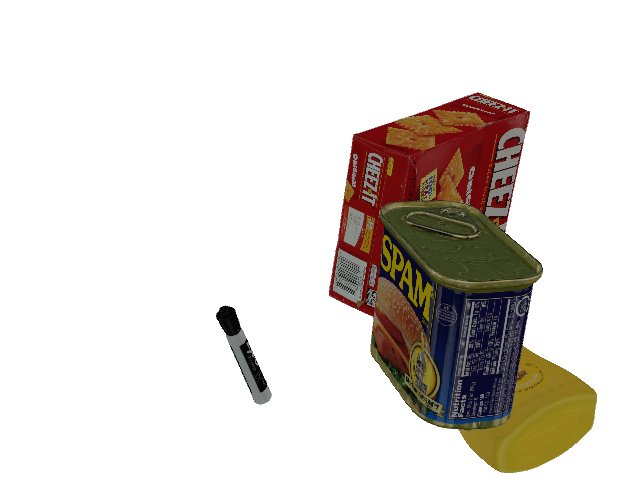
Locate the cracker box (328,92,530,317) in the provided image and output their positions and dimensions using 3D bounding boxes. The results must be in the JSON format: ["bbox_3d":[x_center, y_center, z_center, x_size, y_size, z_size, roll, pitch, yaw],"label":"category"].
[{"bbox_3d":[0.107,-0.037,1.010,0.072,0.164,0.213,26,31,32],"label":"cracker box"}]

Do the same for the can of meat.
[{"bbox_3d":[0.064,0.036,0.546,0.057,0.084,0.102,-3,24,-17],"label":"can of meat"}]

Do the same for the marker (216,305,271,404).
[{"bbox_3d":[-0.074,0.110,1.025,0.020,0.121,0.020,-13,36,9],"label":"marker"}]

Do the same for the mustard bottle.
[{"bbox_3d":[0.112,0.095,0.817,0.096,0.058,0.192,-21,36,-26],"label":"mustard bottle"}]
